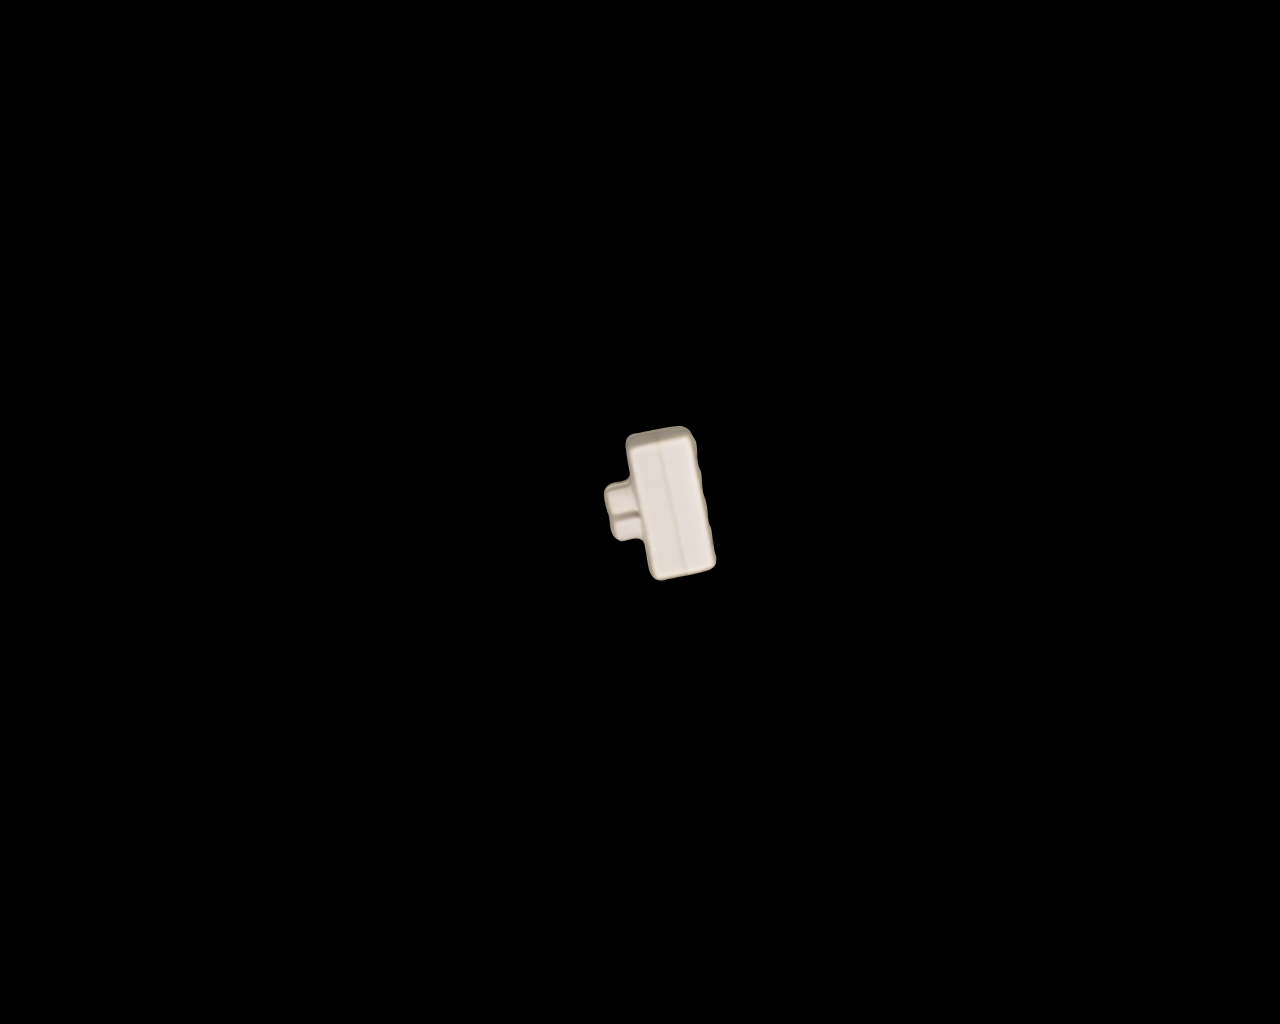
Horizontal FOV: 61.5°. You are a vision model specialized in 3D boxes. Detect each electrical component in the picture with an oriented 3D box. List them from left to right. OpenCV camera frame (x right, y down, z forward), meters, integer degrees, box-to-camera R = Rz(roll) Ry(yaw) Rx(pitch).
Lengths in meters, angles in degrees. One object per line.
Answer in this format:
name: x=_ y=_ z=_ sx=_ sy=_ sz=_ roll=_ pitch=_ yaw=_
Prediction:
electrical component: x=0.001 y=-0.003 z=0.650 sx=0.076 sy=0.083 sz=0.047 roll=-11 pitch=11 yaw=2
